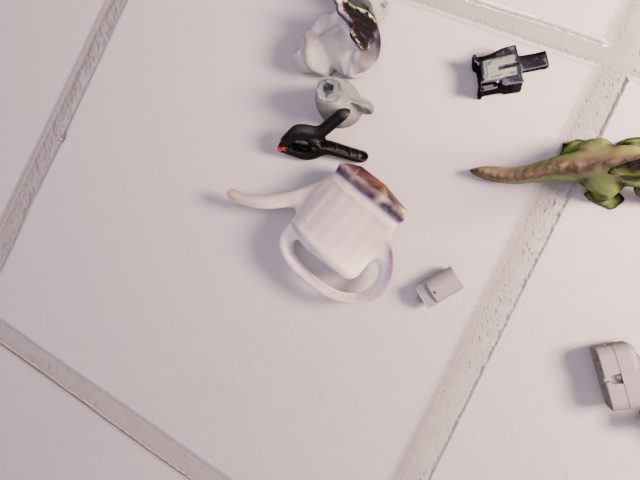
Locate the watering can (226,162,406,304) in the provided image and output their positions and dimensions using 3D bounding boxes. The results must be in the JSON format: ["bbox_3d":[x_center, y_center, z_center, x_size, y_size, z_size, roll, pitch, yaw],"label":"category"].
[{"bbox_3d":[0.003,-0.046,0.922,0.350,0.103,0.224,41,95,15],"label":"watering can"}]

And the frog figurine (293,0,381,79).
[{"bbox_3d":[0.032,-0.358,0.966,0.137,0.125,0.157,53,139,-3],"label":"frog figurine"}]

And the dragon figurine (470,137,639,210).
[{"bbox_3d":[0.435,-0.107,0.746,0.410,0.243,0.122,-2,90,13],"label":"dragon figurine"}]
